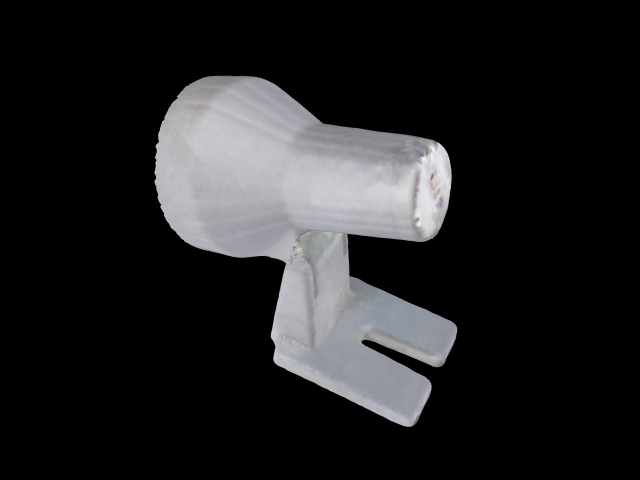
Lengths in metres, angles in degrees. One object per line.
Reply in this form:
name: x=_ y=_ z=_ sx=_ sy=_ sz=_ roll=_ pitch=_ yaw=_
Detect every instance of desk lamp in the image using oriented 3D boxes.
desk lamp: x=0.004 y=0.001 z=0.400 sx=0.202 sy=0.214 sz=0.118 roll=22 pitch=52 yaw=18
